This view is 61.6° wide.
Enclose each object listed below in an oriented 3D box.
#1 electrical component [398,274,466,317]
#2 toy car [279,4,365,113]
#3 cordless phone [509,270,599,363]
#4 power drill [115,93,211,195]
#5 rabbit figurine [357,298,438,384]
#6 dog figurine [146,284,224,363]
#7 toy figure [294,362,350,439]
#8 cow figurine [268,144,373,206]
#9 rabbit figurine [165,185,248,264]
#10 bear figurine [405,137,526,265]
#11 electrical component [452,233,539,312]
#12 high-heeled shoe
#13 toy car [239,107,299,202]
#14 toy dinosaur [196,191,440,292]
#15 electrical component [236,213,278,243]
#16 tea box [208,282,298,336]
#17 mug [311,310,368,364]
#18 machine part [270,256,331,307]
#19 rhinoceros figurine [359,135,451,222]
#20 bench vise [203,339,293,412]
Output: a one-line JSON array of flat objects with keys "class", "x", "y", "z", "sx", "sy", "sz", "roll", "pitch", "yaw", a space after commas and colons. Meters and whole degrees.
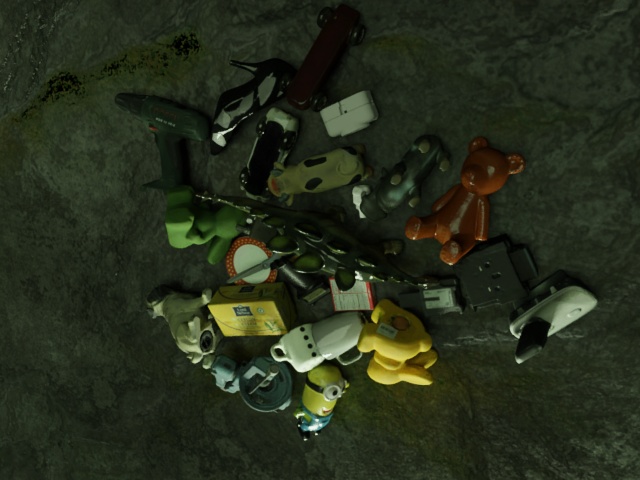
[{"class": "electrical component", "x": 0.215, "y": 0.107, "z": 1.032, "sx": 0.119, "sy": 0.048, "sz": 0.074, "roll": -12, "pitch": 99, "yaw": 26}, {"class": "toy car", "x": 0.006, "y": -0.328, "z": 0.979, "sx": 0.089, "sy": 0.053, "sz": 0.202, "roll": 32, "pitch": 95, "yaw": 17}, {"class": "cordless phone", "x": 0.382, "y": 0.132, "z": 0.892, "sx": 0.146, "sy": 0.184, "sz": 0.089, "roll": -42, "pitch": 82, "yaw": 27}, {"class": "power drill", "x": -0.349, "y": -0.206, "z": 1.172, "sx": 0.232, "sy": 0.086, "sz": 0.207, "roll": 11, "pitch": 102, "yaw": 17}, {"class": "rabbit figurine", "x": 0.153, "y": 0.223, "z": 1.072, "sx": 0.162, "sy": 0.122, "sz": 0.173, "roll": 18, "pitch": 127, "yaw": 7}, {"class": "dog figurine", "x": -0.326, "y": 0.188, "z": 1.226, "sx": 0.191, "sy": 0.172, "sz": 0.121, "roll": -3, "pitch": 139, "yaw": 24}, {"class": "toy figure", "x": -0.006, "y": 0.351, "z": 1.180, "sx": 0.089, "sy": 0.082, "sz": 0.180, "roll": 29, "pitch": 117, "yaw": 12}, {"class": "cow figurine", "x": -0.010, "y": -0.122, "z": 1.017, "sx": 0.195, "sy": 0.127, "sz": 0.085, "roll": -12, "pitch": 97, "yaw": 22}, {"class": "rabbit figurine", "x": -0.234, "y": -0.027, "z": 1.141, "sx": 0.170, "sy": 0.121, "sz": 0.158, "roll": -4, "pitch": 125, "yaw": -8}, {"class": "bear figurine", "x": 0.252, "y": -0.072, "z": 0.921, "sx": 0.120, "sy": 0.132, "sz": 0.195, "roll": 40, "pitch": 125, "yaw": 30}, {"class": "electrical component", "x": 0.318, "y": 0.056, "z": 0.968, "sx": 0.134, "sy": 0.058, "sz": 0.114, "roll": -25, "pitch": 96, "yaw": 27}, {"class": "high-heeled shoe", "x": -0.134, "y": -0.257, "z": 1.081, "sx": 0.145, "sy": 0.086, "sz": 0.248, "roll": 14, "pitch": 133, "yaw": -13}, {"class": "toy car", "x": -0.104, "y": -0.167, "z": 1.081, "sx": 0.074, "sy": 0.056, "sz": 0.201, "roll": 30, "pitch": 121, "yaw": 8}, {"class": "toy dinosaur", "x": -0.002, "y": -0.003, "z": 1.008, "sx": 0.472, "sy": 0.198, "sz": 0.105, "roll": 22, "pitch": 106, "yaw": 14}, {"class": "electrical component", "x": -0.114, "y": -0.031, "z": 1.113, "sx": 0.102, "sy": 0.045, "sz": 0.078, "roll": 26, "pitch": 100, "yaw": -16}, {"class": "tea box", "x": -0.146, "y": 0.152, "z": 1.175, "sx": 0.170, "sy": 0.068, "sz": 0.098, "roll": -7, "pitch": 123, "yaw": 26}, {"class": "mug", "x": 0.053, "y": 0.199, "z": 1.112, "sx": 0.107, "sy": 0.081, "sz": 0.109, "roll": -31, "pitch": 87, "yaw": 19}, {"class": "machine part", "x": -0.042, "y": 0.084, "z": 1.121, "sx": 0.138, "sy": 0.039, "sz": 0.084, "roll": 38, "pitch": 127, "yaw": -22}, {"class": "rhinoceros figurine", "x": 0.146, "y": -0.111, "z": 0.967, "sx": 0.073, "sy": 0.112, "sz": 0.190, "roll": 36, "pitch": 105, "yaw": -21}, {"class": "bench vise", "x": -0.147, "y": 0.291, "z": 1.176, "sx": 0.223, "sy": 0.129, "sz": 0.240, "roll": 39, "pitch": 150, "yaw": 0}]
